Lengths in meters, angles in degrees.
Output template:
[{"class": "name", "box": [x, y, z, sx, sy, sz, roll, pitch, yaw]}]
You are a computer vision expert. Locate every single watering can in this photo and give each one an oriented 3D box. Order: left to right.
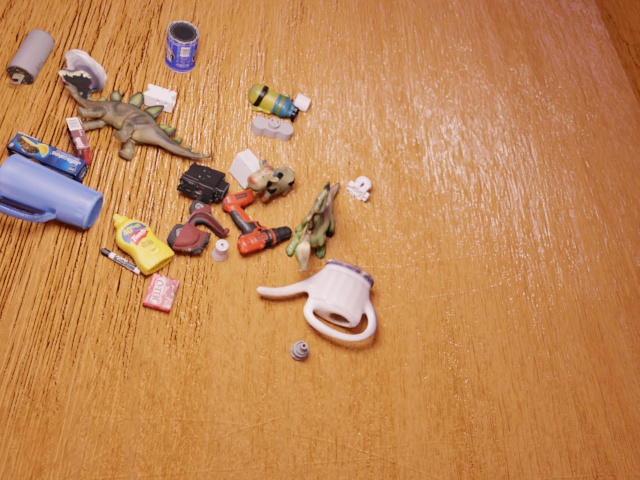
[{"class": "watering can", "box": [0.014, 0.147, 1.456, 0.348, 0.102, 0.229, 27, 55, 0]}]

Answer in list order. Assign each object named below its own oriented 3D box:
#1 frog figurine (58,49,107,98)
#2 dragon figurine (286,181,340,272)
[{"class": "frog figurine", "box": [-0.724, -0.534, 1.594, 0.136, 0.121, 0.163, 34, 39, -39]}, {"class": "dragon figurine", "box": [0.005, -0.076, 1.507, 0.122, 0.238, 0.419, 22, 59, -1]}]
